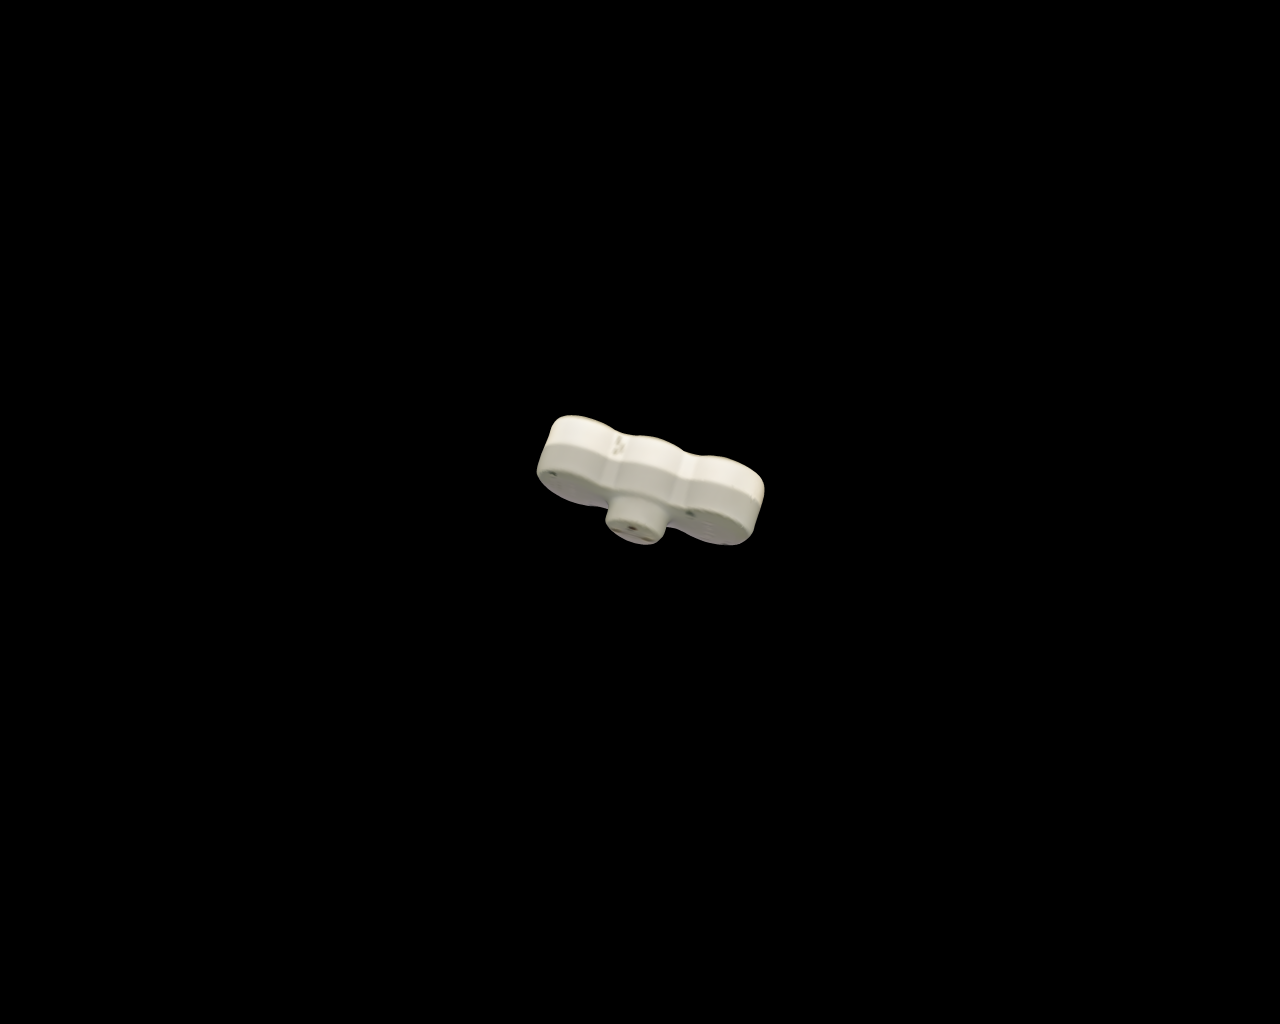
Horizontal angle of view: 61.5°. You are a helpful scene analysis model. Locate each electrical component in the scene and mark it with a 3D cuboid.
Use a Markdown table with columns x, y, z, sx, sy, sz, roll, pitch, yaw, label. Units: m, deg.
| x | y | z | sx | sy | sz | roll | pitch | yaw | label |
| --- | --- | --- | --- | --- | --- | --- | --- | --- | --- |
| 0.001 | -0.003 | 0.650 | 0.138 | 0.074 | 0.052 | 17 | -22 | 7 | electrical component |
